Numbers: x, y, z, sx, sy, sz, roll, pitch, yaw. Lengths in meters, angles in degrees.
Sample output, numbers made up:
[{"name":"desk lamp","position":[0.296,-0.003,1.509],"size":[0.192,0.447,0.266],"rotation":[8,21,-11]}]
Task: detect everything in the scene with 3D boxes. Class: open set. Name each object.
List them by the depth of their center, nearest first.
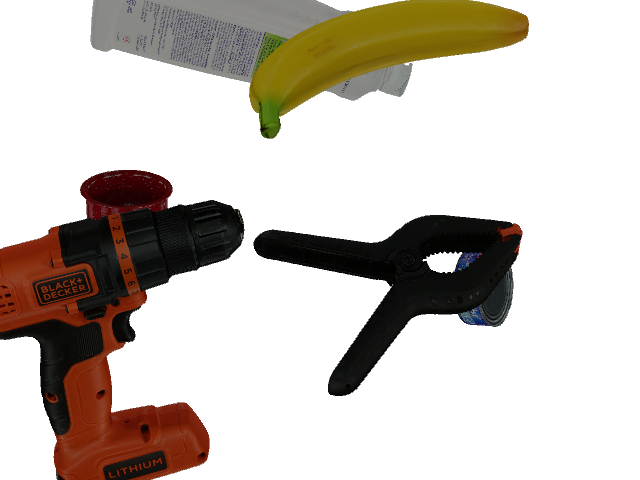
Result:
[{"name":"banana","position":[0.031,-0.109,0.632],"size":[0.197,0.070,0.037],"rotation":[-26,-32,-25]},{"name":"power drill","position":[-0.128,0.070,0.707],"size":[0.184,0.187,0.057],"rotation":[-14,27,-7]},{"name":"clamp","position":[0.067,0.036,0.834],"size":[0.209,0.164,0.036],"rotation":[-12,-40,-11]},{"name":"bleach bottle","position":[-0.052,-0.162,0.850],"size":[0.250,0.068,0.103],"rotation":[17,-29,-6]},{"name":"mug","position":[-0.202,-0.024,1.115],"size":[0.093,0.081,0.117],"rotation":[0,28,-9]},{"name":"tuna can","position":[0.177,0.050,1.159],"size":[0.034,0.086,0.086],"rotation":[1,0,34]}]
